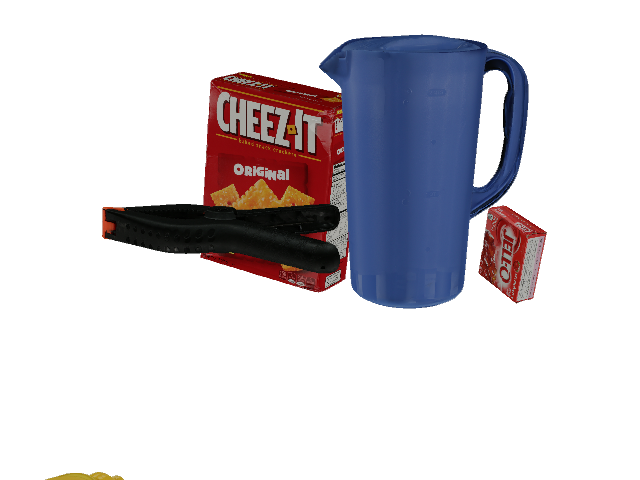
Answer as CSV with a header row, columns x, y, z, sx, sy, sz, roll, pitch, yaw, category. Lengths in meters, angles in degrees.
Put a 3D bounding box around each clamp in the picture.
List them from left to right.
x,y,z,sx,sy,sz,roll,pitch,yaw,category
-0.078,-0.007,0.894,0.210,0.036,0.164,2,13,-6,clamp

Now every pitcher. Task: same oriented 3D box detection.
x,y,z,sx,sy,sz,roll,pitch,yaw,category
0.093,-0.066,0.984,0.149,0.243,0.144,14,22,39,pitcher

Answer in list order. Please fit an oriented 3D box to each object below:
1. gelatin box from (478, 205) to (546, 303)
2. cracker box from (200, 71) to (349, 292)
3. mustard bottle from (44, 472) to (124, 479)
x,y,z,sx,sy,sz,roll,pitch,yaw,category
0.217,0.015,1.216,0.030,0.089,0.073,-11,32,-26,gelatin box
-0.047,-0.065,1.188,0.164,0.214,0.072,16,24,27,cracker box
-0.221,0.232,0.851,0.096,0.058,0.191,7,15,28,mustard bottle
